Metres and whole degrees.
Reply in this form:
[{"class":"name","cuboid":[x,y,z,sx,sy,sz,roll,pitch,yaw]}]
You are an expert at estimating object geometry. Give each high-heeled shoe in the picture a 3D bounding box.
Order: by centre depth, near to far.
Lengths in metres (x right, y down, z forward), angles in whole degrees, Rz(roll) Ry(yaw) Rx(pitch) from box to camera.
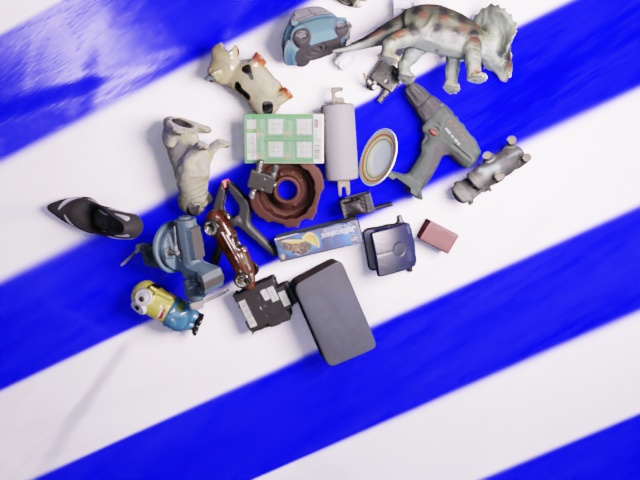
[{"class":"high-heeled shoe","cuboid":[-0.521,-0.046,1.221,0.249,0.145,0.086,7,99,-2]}]

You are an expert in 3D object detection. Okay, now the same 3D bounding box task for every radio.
[{"class":"radio","cuboid":[0.029,0.172,1.270,0.131,0.073,0.229,-25,98,-10]}]

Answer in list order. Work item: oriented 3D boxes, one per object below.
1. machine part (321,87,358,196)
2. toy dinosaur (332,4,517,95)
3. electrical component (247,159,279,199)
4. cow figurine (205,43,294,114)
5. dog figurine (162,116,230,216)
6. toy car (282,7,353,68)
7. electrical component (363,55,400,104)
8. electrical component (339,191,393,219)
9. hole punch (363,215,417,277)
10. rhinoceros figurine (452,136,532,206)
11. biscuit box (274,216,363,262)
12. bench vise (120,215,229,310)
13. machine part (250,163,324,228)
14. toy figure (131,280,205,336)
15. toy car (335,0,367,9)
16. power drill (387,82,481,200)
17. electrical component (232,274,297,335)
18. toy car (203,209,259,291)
[{"class":"machine part","cuboid":[0.044,-0.220,1.214,0.079,0.079,0.243,-4,101,2]},{"class":"toy dinosaur","cuboid":[0.245,-0.428,1.134,0.405,0.131,0.192,15,78,-5]},{"class":"electrical component","cuboid":[-0.128,-0.131,1.203,0.063,0.021,0.094,18,110,-2]},{"class":"cow figurine","cuboid":[-0.166,-0.354,1.195,0.127,0.085,0.195,-41,101,6]},{"class":"dog figurine","cuboid":[-0.312,-0.167,1.229,0.172,0.121,0.190,41,119,27]},{"class":"toy car","cuboid":[-0.017,-0.453,1.166,0.162,0.109,0.103,-22,81,-4]},{"class":"electrical component","cuboid":[0.143,-0.368,1.203,0.078,0.045,0.102,42,98,-4]},{"class":"electrical component","cuboid":[0.105,-0.086,1.238,0.119,0.075,0.047,-15,100,8]},{"class":"hole punch","cuboid":[0.166,0.020,1.250,0.116,0.092,0.142,-12,96,-1]},{"class":"rhinoceros figurine","cuboid":[0.381,-0.153,1.209,0.190,0.112,0.073,-35,81,-5]},{"class":"biscuit box","cuboid":[-0.003,-0.004,1.260,0.203,0.063,0.059,-14,100,4]},{"class":"bench vise","cuboid":[-0.333,0.048,1.239,0.241,0.129,0.223,5,120,32]},{"class":"machine part","cuboid":[-0.076,-0.116,1.246,0.179,0.056,0.179,0,100,2]},{"class":"toy figure","cuboid":[-0.367,0.163,1.288,0.180,0.089,0.082,27,87,-12]},{"class":"toy car","cuboid":[0.016,-0.574,1.166,0.202,0.056,0.073,26,93,-5]},{"class":"power drill","cuboid":[0.230,-0.211,1.219,0.232,0.086,0.207,37,92,-5]},{"class":"electrical component","cuboid":[-0.126,0.150,1.292,0.134,0.058,0.114,-22,100,4]},{"class":"toy car","cuboid":[-0.194,0.020,1.218,0.053,0.089,0.202,-26,101,14]}]
